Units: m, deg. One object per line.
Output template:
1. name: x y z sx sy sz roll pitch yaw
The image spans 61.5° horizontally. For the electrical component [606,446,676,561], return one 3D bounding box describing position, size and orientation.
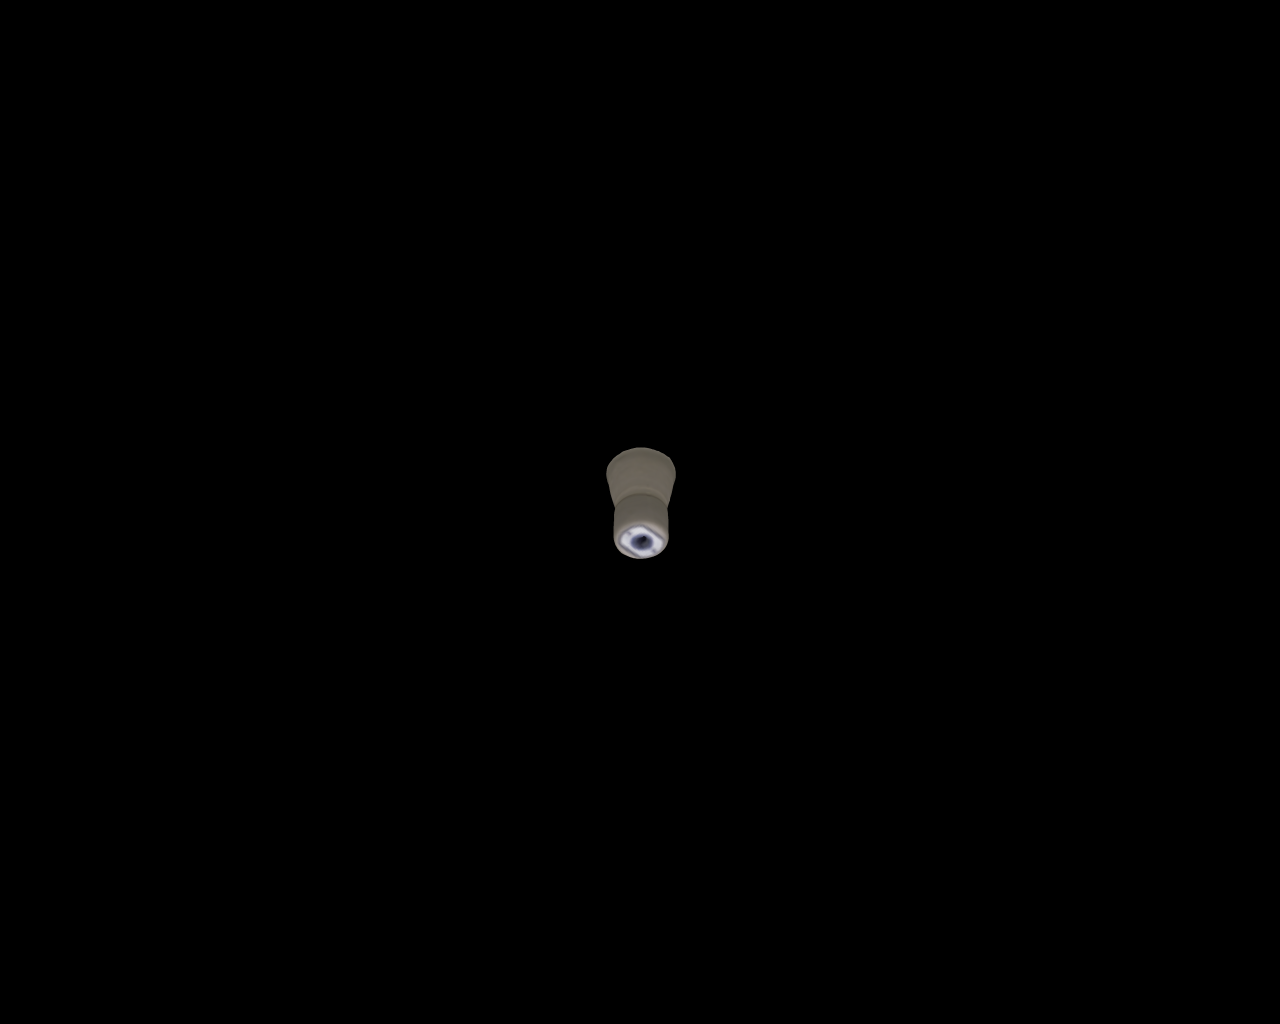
1. electrical component: 0.001 -0.003 0.650 0.044 0.044 0.065 0 44 0
